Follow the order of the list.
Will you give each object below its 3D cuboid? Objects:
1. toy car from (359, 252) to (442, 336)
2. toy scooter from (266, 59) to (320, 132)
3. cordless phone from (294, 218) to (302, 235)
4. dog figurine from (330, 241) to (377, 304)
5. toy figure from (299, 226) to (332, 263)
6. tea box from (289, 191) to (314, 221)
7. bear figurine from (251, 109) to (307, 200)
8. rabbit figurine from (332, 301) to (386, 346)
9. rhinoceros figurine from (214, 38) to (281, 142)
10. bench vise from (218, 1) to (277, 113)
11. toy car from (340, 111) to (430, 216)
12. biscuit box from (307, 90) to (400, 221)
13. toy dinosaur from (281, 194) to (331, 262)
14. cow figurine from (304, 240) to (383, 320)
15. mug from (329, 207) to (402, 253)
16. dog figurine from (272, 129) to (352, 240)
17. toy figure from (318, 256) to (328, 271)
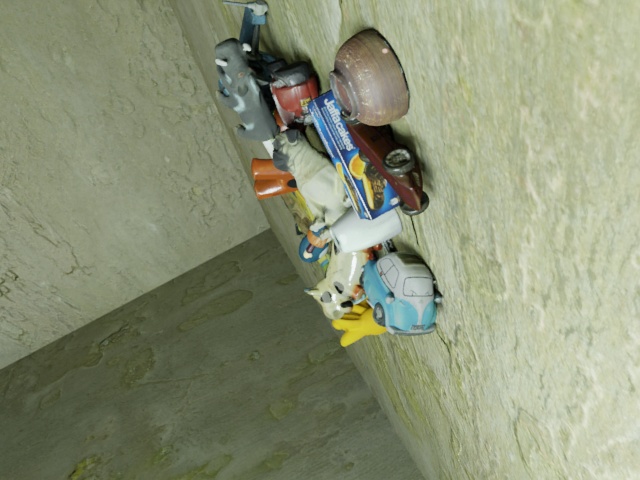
[{"bbox_3d":[0.136,0.073,0.879,0.162,0.109,0.102,-114,37,-46],"label":"toy car"},{"bbox_3d":[-0.043,-0.248,0.958,0.184,0.075,0.135,-129,19,-63],"label":"toy scooter"},{"bbox_3d":[-0.052,-0.118,1.558,0.146,0.089,0.184,92,160,-76],"label":"cordless phone"},{"bbox_3d":[0.054,0.033,1.189,0.219,0.108,0.191,65,153,7],"label":"dog figurine"},{"bbox_3d":[-0.003,-0.005,1.097,0.154,0.058,0.064,123,151,-57],"label":"toy figure"},{"bbox_3d":[-0.013,-0.115,1.162,0.170,0.098,0.068,49,165,49],"label":"tea box"},{"bbox_3d":[-0.082,-0.196,1.088,0.120,0.132,0.196,95,164,-69],"label":"bear figurine"},{"bbox_3d":[0.109,0.189,1.340,0.173,0.162,0.121,8,116,59],"label":"rabbit figurine"},{"bbox_3d":[-0.135,-0.261,0.959,0.112,0.073,0.190,34,152,54],"label":"rhinoceros figurine"},{"bbox_3d":[-0.142,-0.370,1.069,0.240,0.129,0.224,109,149,-49],"label":"bench vise"},{"bbox_3d":[0.087,-0.110,0.697,0.089,0.053,0.202,62,178,-42],"label":"toy car"},{"bbox_3d":[0.052,-0.131,0.818,0.202,0.063,0.059,63,171,-10],"label":"biscuit box"},{"bbox_3d":[0.008,-0.028,1.357,0.472,0.105,0.198,56,176,32],"label":"toy dinosaur"},{"bbox_3d":[0.043,0.070,1.068,0.127,0.085,0.194,24,112,33],"label":"cow figurine"},{"bbox_3d":[0.068,-0.026,0.911,0.080,0.107,0.110,66,169,-17],"label":"mug"},{"bbox_3d":[0.003,-0.112,0.996,0.191,0.121,0.172,60,-174,20],"label":"dog figurine"},{"bbox_3d":[0.027,0.044,1.489,0.180,0.089,0.082,63,167,12],"label":"toy figure"}]
